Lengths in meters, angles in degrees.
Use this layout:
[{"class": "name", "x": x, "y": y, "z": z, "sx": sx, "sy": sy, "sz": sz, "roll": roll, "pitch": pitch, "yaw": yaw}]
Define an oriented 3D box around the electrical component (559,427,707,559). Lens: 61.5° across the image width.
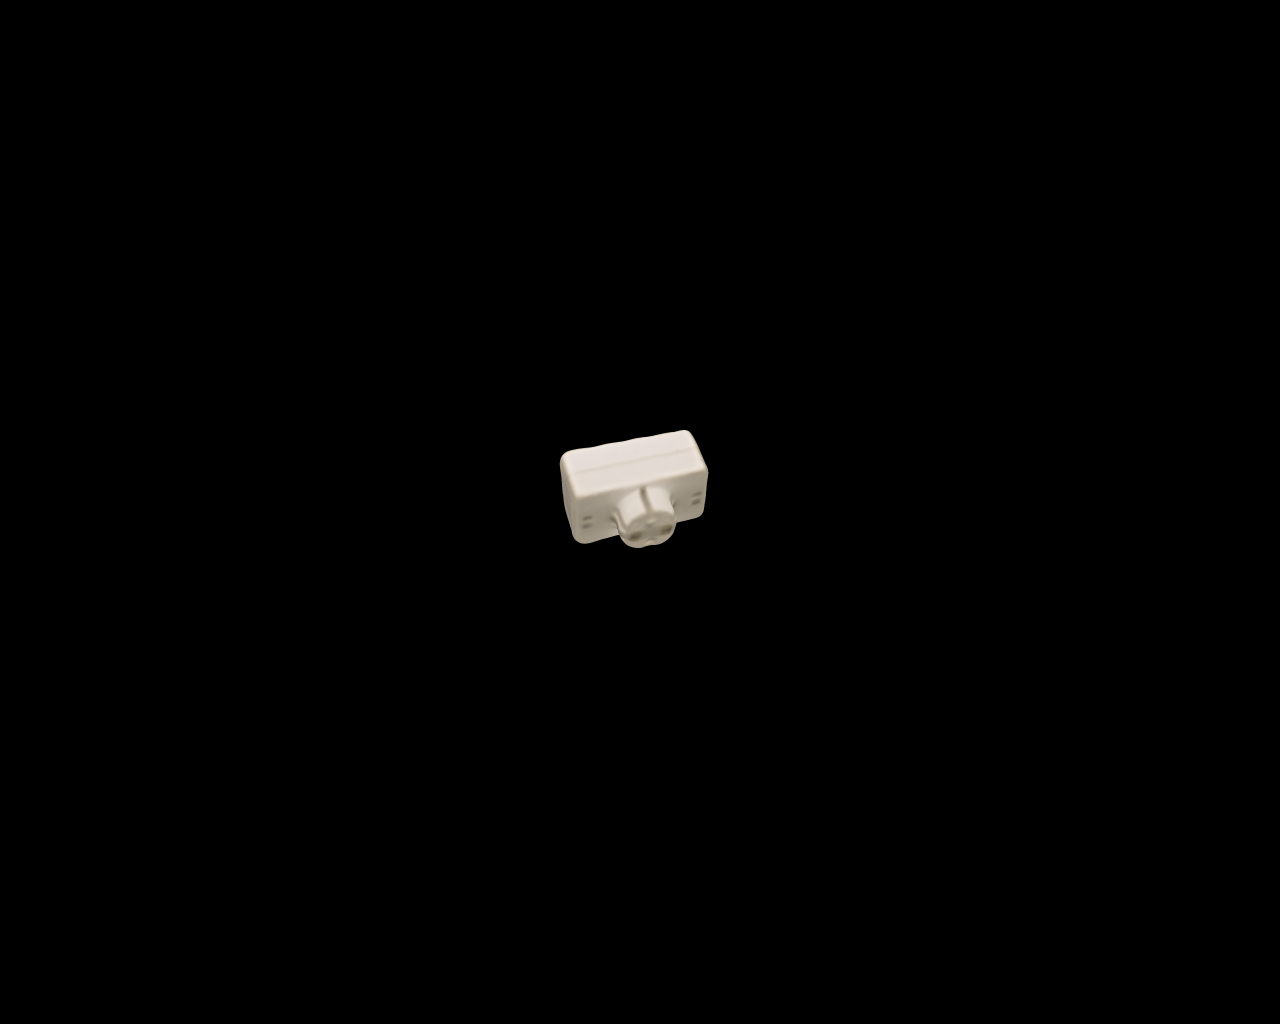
[{"class": "electrical component", "x": 0.001, "y": -0.003, "z": 0.650, "sx": 0.083, "sy": 0.076, "sz": 0.047, "roll": -12, "pitch": -39, "yaw": -10}]
